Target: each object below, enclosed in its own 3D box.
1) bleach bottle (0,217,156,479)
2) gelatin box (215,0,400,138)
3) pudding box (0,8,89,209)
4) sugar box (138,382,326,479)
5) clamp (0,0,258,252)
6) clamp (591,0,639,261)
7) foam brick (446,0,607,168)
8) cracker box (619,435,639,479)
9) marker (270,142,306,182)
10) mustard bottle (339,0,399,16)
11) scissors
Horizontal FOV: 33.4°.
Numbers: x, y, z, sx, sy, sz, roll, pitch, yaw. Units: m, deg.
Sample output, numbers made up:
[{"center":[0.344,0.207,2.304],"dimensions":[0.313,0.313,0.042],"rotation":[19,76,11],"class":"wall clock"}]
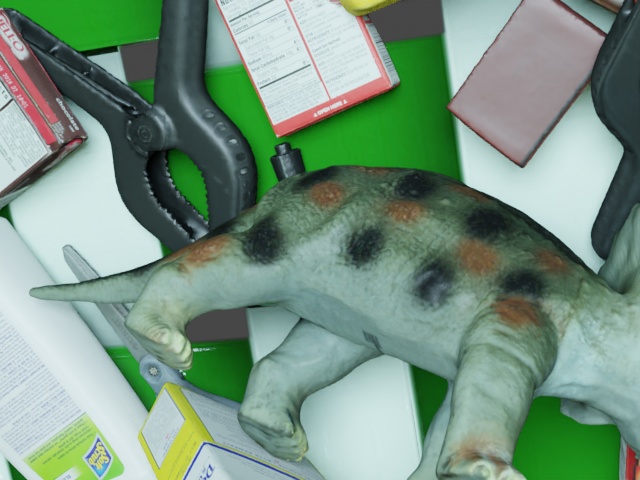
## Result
[{"center":[-0.163,0.112,0.666],"dimensions":[0.103,0.068,0.251],"rotation":[-37,90,23],"class":"bleach bottle"},{"center":[-0.007,-0.112,0.592],"dimensions":[0.073,0.030,0.089],"rotation":[-22,97,20],"class":"gelatin box"},{"center":[-0.202,-0.070,0.636],"dimensions":[0.114,0.039,0.090],"rotation":[-30,95,36],"class":"pudding box"},{"center":[-0.037,0.134,0.567],"dimensions":[0.093,0.176,0.048],"rotation":[28,91,-19],"class":"sugar box"},{"center":[-0.101,-0.069,0.620],"dimensions":[0.165,0.036,0.210],"rotation":[-8,109,32],"class":"clamp"},{"center":[0.189,-0.058,0.521],"dimensions":[0.120,0.039,0.171],"rotation":[-11,134,8],"class":"clamp"},{"center":[0.110,-0.087,0.556],"dimensions":[0.051,0.053,0.078],"rotation":[36,109,3],"class":"foam brick"},{"center":[0.271,0.163,0.572],"dimensions":[0.214,0.072,0.164],"rotation":[0,105,14],"class":"cracker box"},{"center":[-0.004,0.001,0.627],"dimensions":[0.020,0.020,0.121],"rotation":[-15,101,18],"class":"marker"},{"center":[0.018,-0.219,0.537],"dimensions":[0.096,0.058,0.191],"rotation":[-25,96,-1],"class":"mustard bottle"},{"center":[-0.109,0.100,0.684],"dimensions":[0.202,0.016,0.096],"rotation":[39,110,2],"class":"scissors"}]
